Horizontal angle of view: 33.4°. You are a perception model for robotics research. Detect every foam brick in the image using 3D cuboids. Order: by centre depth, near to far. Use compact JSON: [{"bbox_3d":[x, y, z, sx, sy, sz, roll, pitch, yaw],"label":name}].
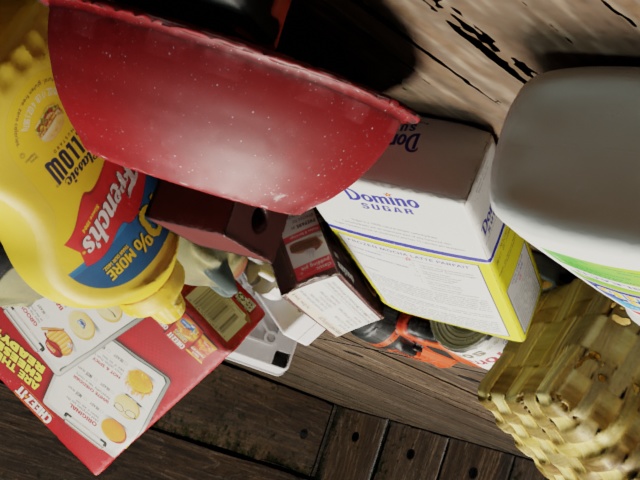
[{"bbox_3d":[-0.044,-0.035,0.546,0.051,0.078,0.053,11,169,31],"label":"foam brick"}]

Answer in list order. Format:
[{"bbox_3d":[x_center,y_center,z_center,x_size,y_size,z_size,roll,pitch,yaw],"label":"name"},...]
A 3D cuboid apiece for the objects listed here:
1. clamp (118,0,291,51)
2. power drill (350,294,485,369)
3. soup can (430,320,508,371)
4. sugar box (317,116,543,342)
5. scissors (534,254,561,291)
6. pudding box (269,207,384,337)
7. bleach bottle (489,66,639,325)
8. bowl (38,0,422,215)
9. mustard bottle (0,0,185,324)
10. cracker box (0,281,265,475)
[{"bbox_3d":[-0.103,-0.116,0.343,0.209,0.036,0.165,23,173,-36],"label":"clamp"},{"bbox_3d":[0.110,0.081,0.930,0.184,0.057,0.188,23,172,-40],"label":"power drill"},{"bbox_3d":[0.135,0.064,0.763,0.102,0.068,0.069,28,166,-38],"label":"soup can"},{"bbox_3d":[0.057,-0.006,0.557,0.093,0.048,0.176,14,158,24],"label":"sugar box"},{"bbox_3d":[0.059,0.014,0.714,0.202,0.016,0.096,0,154,36],"label":"scissors"},{"bbox_3d":[-0.004,0.001,0.620,0.039,0.090,0.113,-25,159,10],"label":"pudding box"},{"bbox_3d":[0.162,0.007,0.453,0.103,0.068,0.250,12,170,34],"label":"bleach bottle"},{"bbox_3d":[-0.043,-0.049,0.433,0.162,0.055,0.162,17,-176,-1],"label":"bowl"},{"bbox_3d":[-0.122,-0.022,0.539,0.058,0.096,0.191,7,143,37],"label":"mustard bottle"},{"bbox_3d":[-0.167,0.067,0.849,0.164,0.072,0.214,46,127,-1],"label":"cracker box"}]
